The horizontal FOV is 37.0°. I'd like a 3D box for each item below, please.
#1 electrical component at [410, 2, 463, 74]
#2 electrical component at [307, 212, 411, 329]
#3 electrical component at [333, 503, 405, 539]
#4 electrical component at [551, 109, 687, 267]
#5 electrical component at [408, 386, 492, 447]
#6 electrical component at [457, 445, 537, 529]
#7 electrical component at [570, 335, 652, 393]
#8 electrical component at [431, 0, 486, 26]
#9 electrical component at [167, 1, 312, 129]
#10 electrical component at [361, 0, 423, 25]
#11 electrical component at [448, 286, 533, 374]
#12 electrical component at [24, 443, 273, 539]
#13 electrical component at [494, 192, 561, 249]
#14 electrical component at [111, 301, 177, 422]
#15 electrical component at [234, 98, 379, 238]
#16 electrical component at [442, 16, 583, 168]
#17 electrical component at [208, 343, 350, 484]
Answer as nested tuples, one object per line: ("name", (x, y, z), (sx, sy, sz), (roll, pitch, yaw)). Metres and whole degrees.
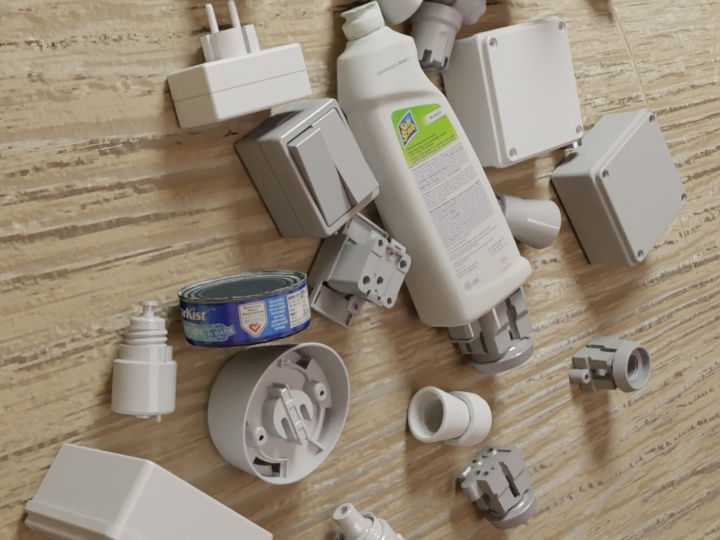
("electrical component", (0.057, -0.184, 0.853), (0.040, 0.040, 0.046), (16, 86, -40))
("electrical component", (0.000, 0.000, 0.791), (0.042, 0.064, 0.081), (33, 72, -38))
("electrical component", (0.003, 0.204, 0.813), (0.048, 0.048, 0.062), (-46, 112, -30))
("electrical component", (0.244, -0.076, 1.006), (0.108, 0.056, 0.108), (-46, 119, -30))
("electrical component", (0.073, 0.119, 0.870), (0.055, 0.045, 0.045), (14, 82, -41))
("electrical component", (0.120, 0.185, 0.913), (0.066, 0.048, 0.055), (-39, 108, -33))
("electrical component", (0.238, 0.089, 1.005), (0.066, 0.055, 0.048), (-31, 111, -36))
("electrical component", (0.072, -0.223, 0.868), (0.061, 0.035, 0.035), (22, 77, -37))
("electrical component", (-0.085, -0.143, 0.725), (0.083, 0.047, 0.075), (-23, 104, -39))
("electrical component", (0.017, -0.219, 0.813), (0.055, 0.045, 0.045), (31, 71, -37))
("electrical component", (0.111, 0.050, 0.893), (0.078, 0.058, 0.057), (-31, 108, -37))
("electrical component", (-0.129, 0.156, 0.653), (0.109, 0.109, 0.056), (41, 63, -34))
("electrical component", (0.135, -0.045, 0.923), (0.065, 0.044, 0.044), (11, 84, -36))
("electrical component", (-0.137, 0.059, 0.688), (0.040, 0.040, 0.078), (4, 88, -41))
("electrical component", (-0.031, -0.066, 0.764), (0.062, 0.061, 0.096), (-42, 117, -32))
("electrical component", (0.128, -0.149, 0.903), (0.109, 0.056, 0.108), (-22, 105, -39))
("electrical component", (-0.054, 0.098, 0.746), (0.099, 0.064, 0.099), (-1, 92, -41))
